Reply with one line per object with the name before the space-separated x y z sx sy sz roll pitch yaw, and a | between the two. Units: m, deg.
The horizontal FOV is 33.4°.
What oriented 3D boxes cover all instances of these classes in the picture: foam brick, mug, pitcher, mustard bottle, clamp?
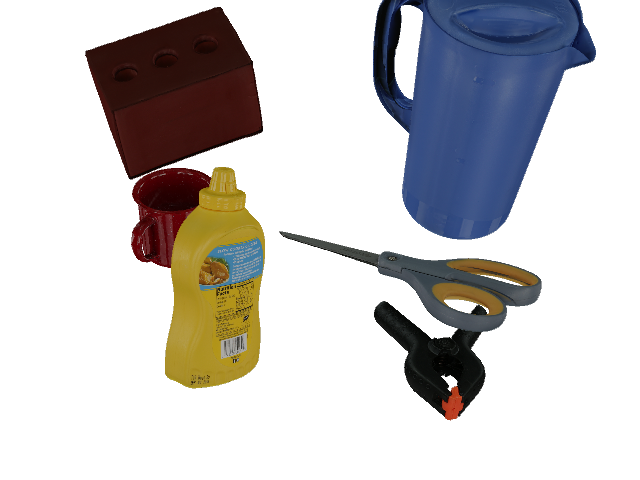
foam brick | -0.077 -0.078 0.563 0.078 0.053 0.051 -22 -36 -10
mug | -0.167 -0.017 1.187 0.093 0.081 0.117 20 39 24
pitcher | 0.132 -0.121 0.964 0.144 0.149 0.243 -13 -39 -17
mustard bottle | -0.091 0.030 0.950 0.058 0.192 0.096 18 21 39
clamp | 0.130 0.113 1.074 0.120 0.039 0.171 -7 35 -9

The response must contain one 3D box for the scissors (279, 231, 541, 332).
scissors | 0.054 0.027 0.761 0.202 0.016 0.096 8 26 13
